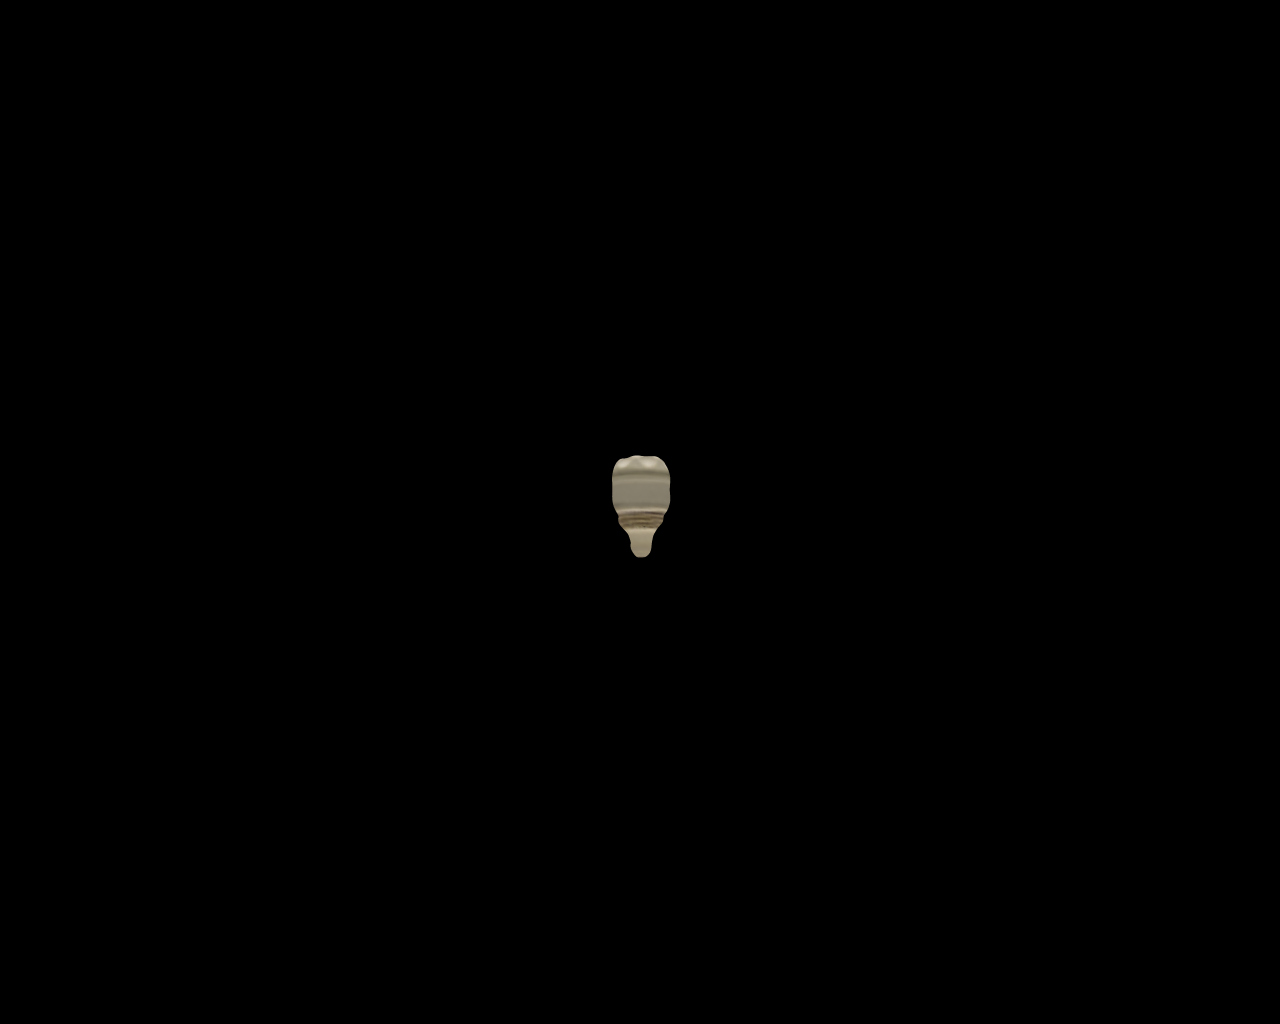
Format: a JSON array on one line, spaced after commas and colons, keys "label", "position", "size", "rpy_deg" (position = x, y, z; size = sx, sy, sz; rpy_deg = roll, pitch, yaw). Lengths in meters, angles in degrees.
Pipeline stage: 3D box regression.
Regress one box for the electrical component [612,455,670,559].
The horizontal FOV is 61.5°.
[{"label": "electrical component", "position": [0.001, -0.003, 0.650], "size": [0.035, 0.061, 0.035], "rpy_deg": [0, -5, 0]}]
